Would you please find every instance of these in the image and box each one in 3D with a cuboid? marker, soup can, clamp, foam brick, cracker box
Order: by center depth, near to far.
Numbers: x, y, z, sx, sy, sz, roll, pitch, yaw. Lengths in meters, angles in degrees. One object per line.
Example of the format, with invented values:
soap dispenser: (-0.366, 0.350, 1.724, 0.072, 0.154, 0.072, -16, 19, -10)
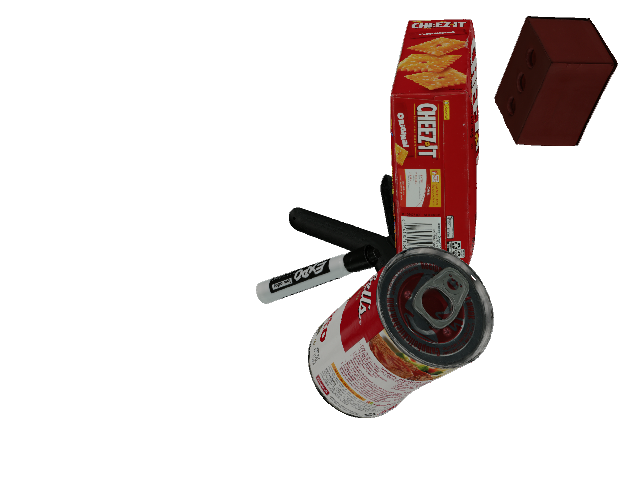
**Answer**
soup can: (0.042, 0.054, 0.595, 0.068, 0.068, 0.102, 0, -24, -24)
foam brick: (0.164, -0.112, 0.752, 0.051, 0.053, 0.078, -3, -41, -16)
marker: (-0.002, 0.027, 0.864, 0.121, 0.020, 0.020, -20, -12, 35)
cracker box: (0.109, -0.095, 0.975, 0.072, 0.164, 0.213, 0, 27, 10)
clamp: (0.075, 0.010, 1.186, 0.164, 0.036, 0.210, -16, 51, -34)
